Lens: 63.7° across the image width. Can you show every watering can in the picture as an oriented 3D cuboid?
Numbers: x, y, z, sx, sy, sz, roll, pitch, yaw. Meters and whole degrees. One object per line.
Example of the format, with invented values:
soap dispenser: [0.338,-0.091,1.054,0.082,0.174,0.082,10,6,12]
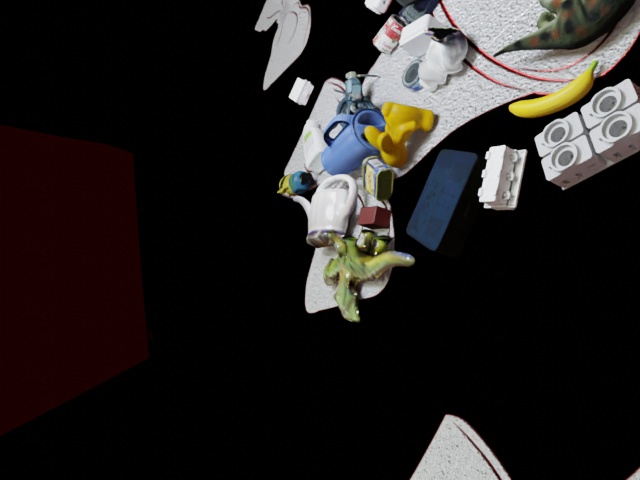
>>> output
watering can: [0.005,-0.081,1.601,0.345,0.103,0.227,-16,62,55]

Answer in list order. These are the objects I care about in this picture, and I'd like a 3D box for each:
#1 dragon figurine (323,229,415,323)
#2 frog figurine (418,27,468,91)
dragon figurine: [0.108,0.102,1.368,0.414,0.122,0.240,-151,64,-62]
frog figurine: [0.318,-0.462,1.335,0.140,0.123,0.156,50,154,47]
